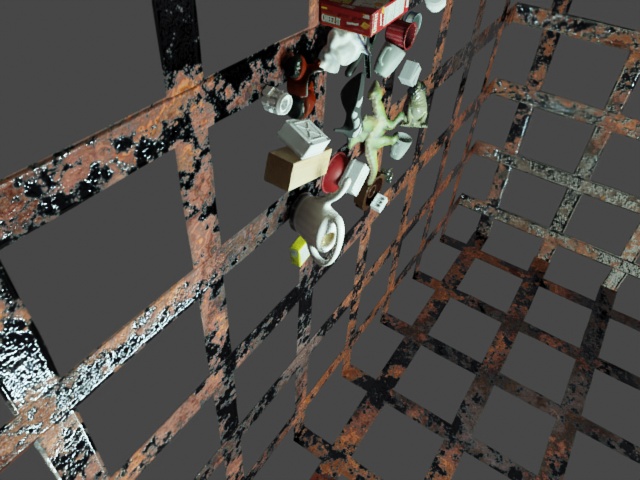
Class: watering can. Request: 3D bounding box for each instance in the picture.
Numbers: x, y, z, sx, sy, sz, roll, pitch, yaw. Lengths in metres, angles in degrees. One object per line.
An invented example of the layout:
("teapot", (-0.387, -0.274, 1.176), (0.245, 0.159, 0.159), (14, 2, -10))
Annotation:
("watering can", (0.005, -0.083, 1.651), (0.105, 0.227, 0.340), (-15, 129, -38))

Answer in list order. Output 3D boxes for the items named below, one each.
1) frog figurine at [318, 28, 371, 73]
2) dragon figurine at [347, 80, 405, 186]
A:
("frog figurine", (0.047, -0.538, 1.460), (0.159, 0.124, 0.137), (-29, 170, 10))
("dragon figurine", (0.179, -0.385, 1.919), (0.244, 0.123, 0.404), (-7, 119, -44))
